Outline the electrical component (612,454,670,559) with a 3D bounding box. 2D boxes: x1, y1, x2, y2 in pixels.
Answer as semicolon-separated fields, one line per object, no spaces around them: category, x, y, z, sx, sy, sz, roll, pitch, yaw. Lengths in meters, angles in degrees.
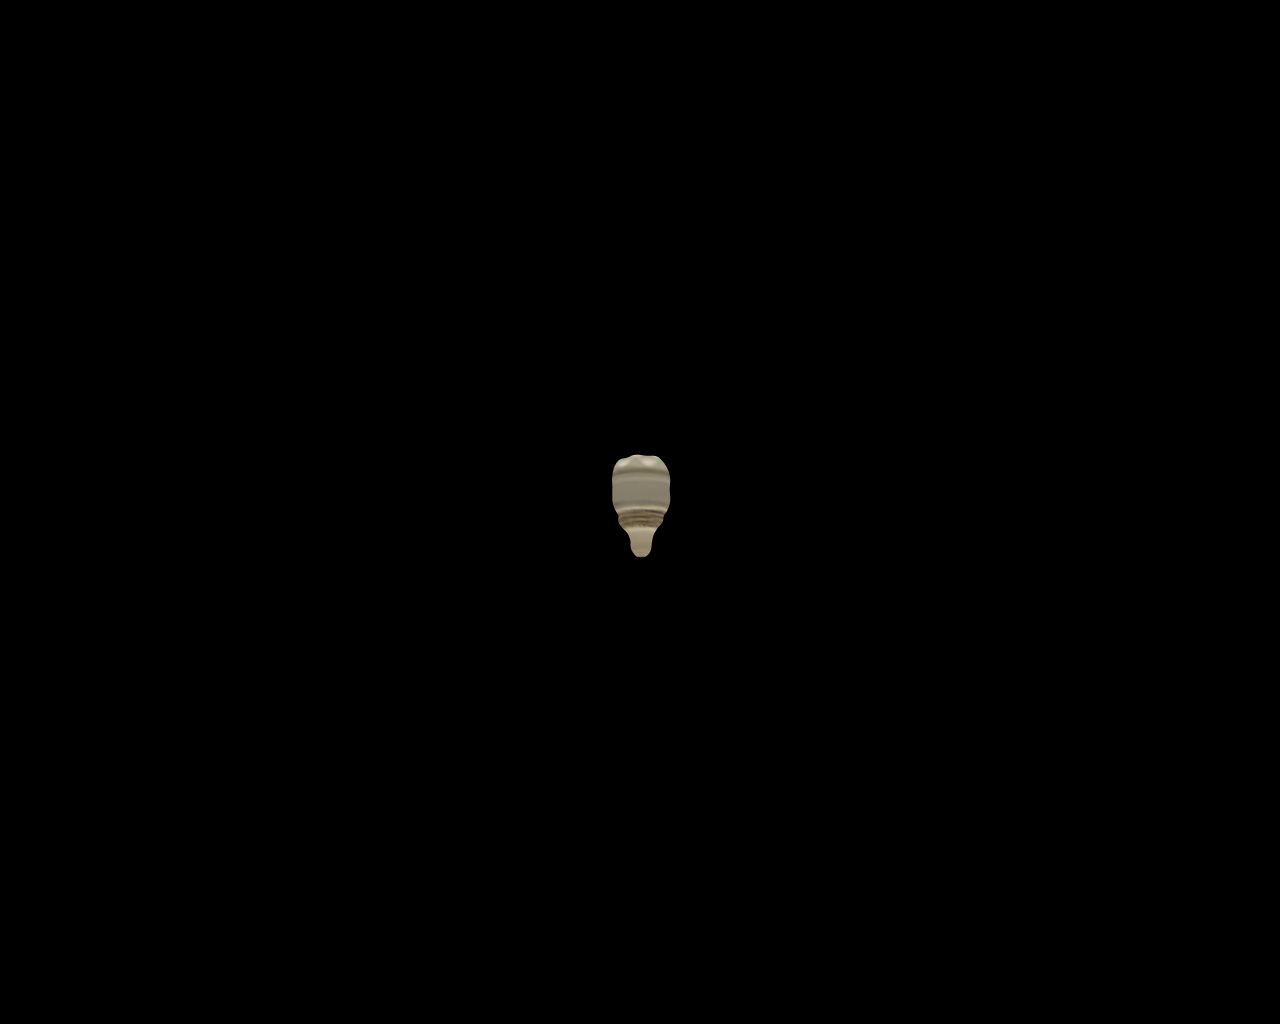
electrical component;0.001;-0.003;0.650;0.035;0.061;0.035;0;-9;0
